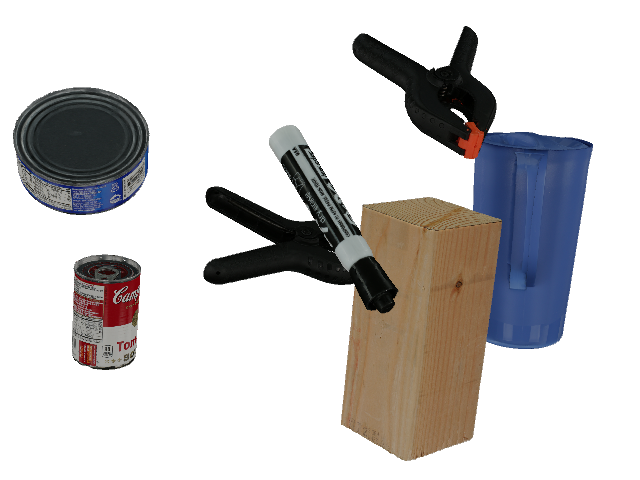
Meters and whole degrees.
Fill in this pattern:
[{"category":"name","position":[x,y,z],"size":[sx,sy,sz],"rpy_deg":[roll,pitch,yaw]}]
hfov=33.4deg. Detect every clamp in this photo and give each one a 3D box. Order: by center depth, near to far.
[{"category":"clamp","position":[0.096,-0.137,0.942],"size":[0.120,0.039,0.171],"rpy_deg":[-5,43,-4]},{"category":"clamp","position":[-0.023,0.011,1.080],"size":[0.210,0.036,0.164],"rpy_deg":[13,31,-5]}]

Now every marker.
[{"category":"marker","position":[0.007,-0.012,0.567],"size":[0.020,0.121,0.020],"rpy_deg":[-24,-28,-14]}]

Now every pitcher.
[{"category":"pitcher","position":[0.234,-0.001,1.229],"size":[0.149,0.243,0.145],"rpy_deg":[-6,16,-32]}]

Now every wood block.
[{"category":"wood block","position":[0.087,0.075,0.942],"size":[0.090,0.206,0.090],"rpy_deg":[-8,20,-40]}]

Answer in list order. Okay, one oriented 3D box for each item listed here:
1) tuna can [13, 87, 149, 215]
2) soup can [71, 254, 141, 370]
[{"category":"tuna can","position":[-0.155,-0.058,0.697],"size":[0.086,0.086,0.034],"rpy_deg":[0,-38,-9]},{"category":"soup can","position":[-0.223,0.074,1.105],"size":[0.068,0.102,0.068],"rpy_deg":[6,20,-2]}]
